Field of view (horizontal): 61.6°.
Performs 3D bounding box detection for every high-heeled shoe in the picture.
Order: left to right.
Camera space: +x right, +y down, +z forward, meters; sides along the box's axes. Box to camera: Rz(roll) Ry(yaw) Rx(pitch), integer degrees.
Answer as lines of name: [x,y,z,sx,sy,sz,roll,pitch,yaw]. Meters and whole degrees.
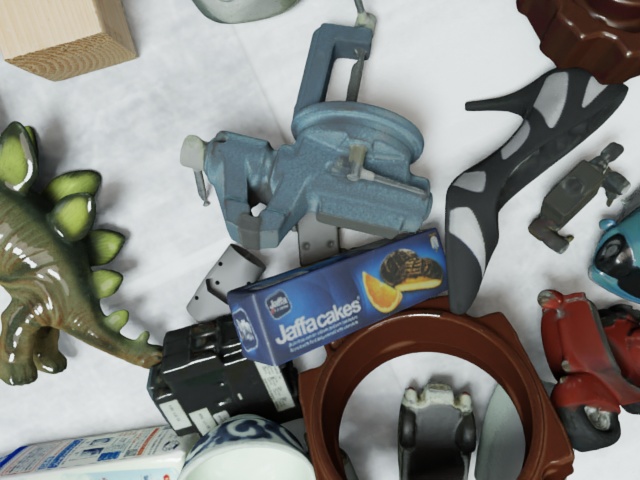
high-heeled shoe: [0.190,-0.046,0.472,0.145,0.086,0.248,4,68,20]

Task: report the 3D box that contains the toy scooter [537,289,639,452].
toy scooter: [0.262,0.102,0.497,0.184,0.075,0.135,-7,69,-34]

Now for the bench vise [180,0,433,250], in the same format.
bench vise: [-0.002,-0.103,0.484,0.224,0.128,0.240,10,75,9]

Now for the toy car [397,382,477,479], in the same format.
toy car: [0.113,0.242,0.540,0.074,0.056,0.201,3,94,7]

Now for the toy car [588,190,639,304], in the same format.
toy car: [0.326,-0.012,0.484,0.109,0.161,0.103,21,53,-11]

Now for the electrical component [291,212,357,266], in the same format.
electrical component: [-0.001,-0.002,0.535,0.094,0.021,0.063,-3,96,1]

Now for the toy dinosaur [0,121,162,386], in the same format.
toy dinosaur: [-0.325,-0.022,0.503,0.471,0.105,0.198,35,85,-8]

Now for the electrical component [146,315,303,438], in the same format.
electrical component: [-0.091,0.132,0.510,0.134,0.058,0.114,-16,120,0]

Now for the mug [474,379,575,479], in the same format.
mug: [0.210,0.189,0.524,0.109,0.081,0.107,8,88,-19]

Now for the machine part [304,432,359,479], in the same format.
machine part: [0.024,0.301,0.536,0.079,0.079,0.243,-23,96,3]

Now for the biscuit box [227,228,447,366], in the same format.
biscuit box: [0.023,0.044,0.470,0.203,0.059,0.062,-18,93,-31]

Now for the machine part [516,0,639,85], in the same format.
machine part: [0.262,-0.220,0.469,0.179,0.056,0.179,0,73,0]

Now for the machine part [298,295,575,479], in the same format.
machine part: [0.091,0.158,0.462,0.201,0.087,0.201,-18,51,4]

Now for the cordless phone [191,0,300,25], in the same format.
cordless phone: [-0.038,-0.221,0.435,0.184,0.146,0.089,35,82,23]

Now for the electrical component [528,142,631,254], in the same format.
electrical component: [0.247,-0.036,0.509,0.102,0.078,0.045,-43,70,-1]
